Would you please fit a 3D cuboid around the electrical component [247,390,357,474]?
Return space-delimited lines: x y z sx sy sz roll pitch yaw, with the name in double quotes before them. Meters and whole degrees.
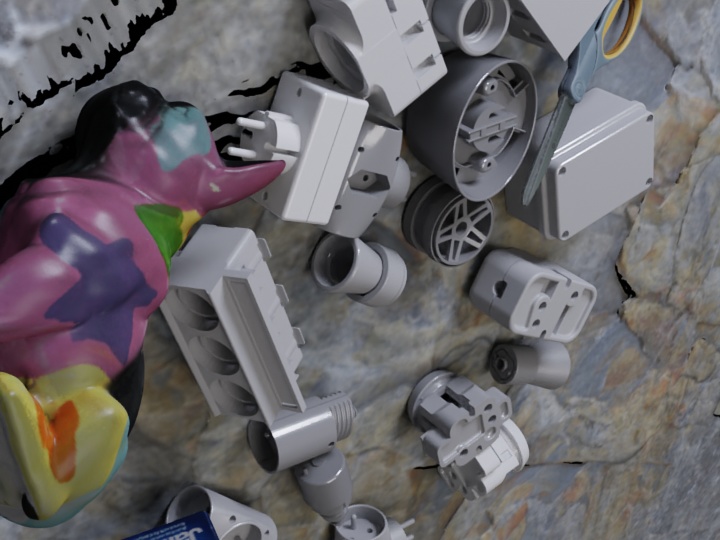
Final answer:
"electrical component" -0.037 0.116 0.794 0.081 0.043 0.043 -16 125 -33

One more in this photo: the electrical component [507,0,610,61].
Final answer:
"electrical component" 0.103 -0.236 0.685 0.105 0.060 0.186 -53 136 -1

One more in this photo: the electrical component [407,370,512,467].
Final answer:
"electrical component" 0.076 0.118 0.882 0.078 0.057 0.058 -33 133 -21

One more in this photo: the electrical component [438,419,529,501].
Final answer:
"electrical component" 0.108 0.159 0.930 0.057 0.058 0.078 -30 170 -26

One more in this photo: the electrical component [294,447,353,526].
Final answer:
"electrical component" -0.025 0.171 0.841 0.040 0.040 0.078 -32 132 -22

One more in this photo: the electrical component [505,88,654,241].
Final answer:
"electrical component" 0.173 -0.083 0.841 0.113 0.057 0.078 -30 132 -23

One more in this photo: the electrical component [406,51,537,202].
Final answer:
"electrical component" 0.082 -0.102 0.747 0.099 0.064 0.099 -20 127 -30

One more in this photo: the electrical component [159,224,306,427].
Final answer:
"electrical component" -0.080 0.034 0.687 0.063 0.079 0.121 -61 146 -39

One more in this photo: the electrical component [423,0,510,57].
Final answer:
"electrical component" 0.063 -0.167 0.697 0.045 0.055 0.045 -21 127 -30

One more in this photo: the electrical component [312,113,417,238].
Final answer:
"electrical component" 0.007 -0.062 0.722 0.079 0.043 0.077 9 109 -43

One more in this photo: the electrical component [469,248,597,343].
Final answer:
"electrical component" 0.137 0.019 0.872 0.095 0.059 0.053 13 106 -44

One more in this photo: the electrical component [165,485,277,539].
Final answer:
"electrical component" -0.111 0.203 0.783 0.079 0.044 0.077 -53 136 -2

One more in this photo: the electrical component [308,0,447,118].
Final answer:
"electrical component" 0.007 -0.145 0.666 0.056 0.050 0.089 -41 135 -14

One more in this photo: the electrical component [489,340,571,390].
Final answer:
"electrical component" 0.145 0.082 0.931 0.065 0.044 0.044 4 112 -37

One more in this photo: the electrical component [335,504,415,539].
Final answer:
"electrical component" 0.015 0.235 0.910 0.079 0.044 0.077 -20 127 -31

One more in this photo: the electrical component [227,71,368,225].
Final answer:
"electrical component" -0.048 -0.077 0.662 0.076 0.047 0.083 5 112 -43

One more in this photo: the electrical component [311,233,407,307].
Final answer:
"electrical component" 0.000 0.000 0.754 0.055 0.045 0.045 21 101 -46
